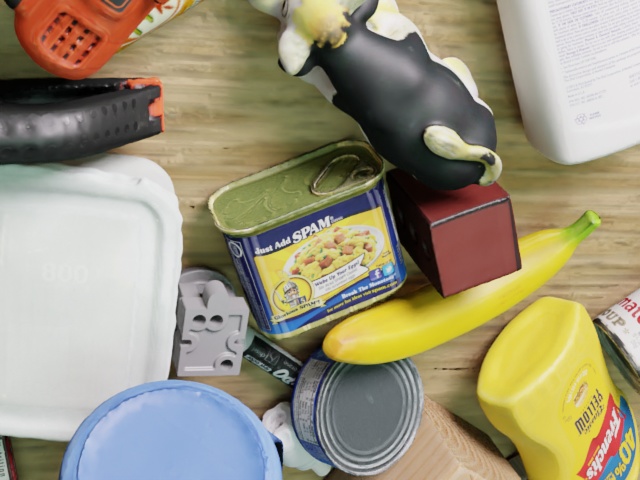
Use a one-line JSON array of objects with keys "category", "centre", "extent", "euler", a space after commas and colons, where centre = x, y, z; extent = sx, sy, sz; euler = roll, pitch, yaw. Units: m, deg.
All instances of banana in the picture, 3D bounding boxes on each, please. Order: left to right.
[{"category": "banana", "centre": [0.084, 0.034, 0.668], "extent": [0.197, 0.037, 0.070], "euler": [-26, 150, -18]}]

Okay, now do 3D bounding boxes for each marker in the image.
[{"category": "marker", "centre": [-0.016, 0.086, 0.690], "extent": [0.121, 0.020, 0.020], "euler": [37, 100, -30]}]

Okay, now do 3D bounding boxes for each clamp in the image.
[{"category": "clamp", "centre": [-0.167, -0.051, 0.501], "extent": [0.209, 0.165, 0.036], "euler": [-8, 112, -25]}]

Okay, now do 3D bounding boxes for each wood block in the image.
[{"category": "wood block", "centre": [0.040, 0.217, 0.736], "extent": [0.090, 0.090, 0.206], "euler": [35, 102, -31]}]

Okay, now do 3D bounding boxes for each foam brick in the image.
[{"category": "foam brick", "centre": [0.078, -0.012, 0.636], "extent": [0.051, 0.078, 0.053], "euler": [-20, 119, -7]}]

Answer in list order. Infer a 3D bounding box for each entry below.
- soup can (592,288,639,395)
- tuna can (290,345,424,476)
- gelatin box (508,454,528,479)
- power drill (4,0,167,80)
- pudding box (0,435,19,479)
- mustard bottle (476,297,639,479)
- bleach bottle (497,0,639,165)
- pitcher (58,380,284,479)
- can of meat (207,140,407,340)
[{"category": "soup can", "centre": [0.248, 0.055, 0.734], "extent": [0.102, 0.068, 0.068], "euler": [-34, 122, 1]}, {"category": "tuna can", "centre": [0.024, 0.105, 0.684], "extent": [0.085, 0.034, 0.086], "euler": [-2, 94, -35]}, {"category": "gelatin box", "centre": [0.132, 0.211, 0.799], "extent": [0.089, 0.030, 0.073], "euler": [-33, 123, 0]}, {"category": "power drill", "centre": [-0.113, -0.174, 0.419], "extent": [0.187, 0.057, 0.185], "euler": [35, 116, -25]}, {"category": "pudding box", "centre": [-0.238, 0.152, 0.639], "extent": [0.113, 0.039, 0.090], "euler": [-9, 118, -16]}, {"category": "mustard bottle", "centre": [0.180, 0.136, 0.752], "extent": [0.096, 0.058, 0.191], "euler": [-51, 127, -25]}, {"category": "bleach bottle", "centre": [0.141, -0.171, 0.584], "extent": [0.102, 0.068, 0.251], "euler": [-22, 119, -8]}, {"category": "pitcher", "centre": [-0.079, 0.175, 0.607], "extent": [0.145, 0.149, 0.243], "euler": [-4, 143, -11]}, {"category": "can of meat", "centre": [-0.004, 0.001, 0.628], "extent": [0.102, 0.057, 0.084], "euler": [-22, 123, -7]}]
